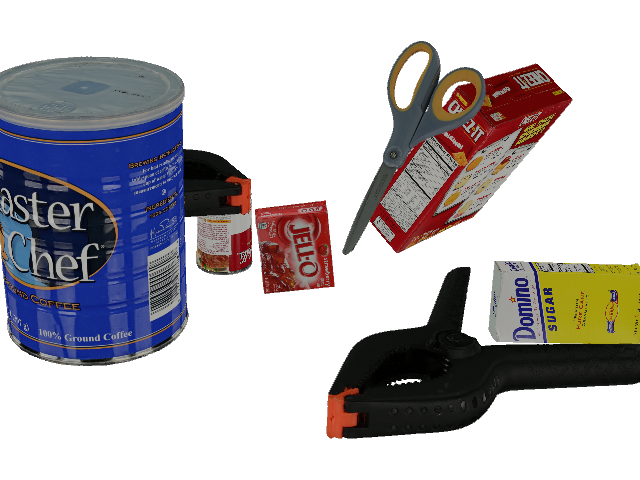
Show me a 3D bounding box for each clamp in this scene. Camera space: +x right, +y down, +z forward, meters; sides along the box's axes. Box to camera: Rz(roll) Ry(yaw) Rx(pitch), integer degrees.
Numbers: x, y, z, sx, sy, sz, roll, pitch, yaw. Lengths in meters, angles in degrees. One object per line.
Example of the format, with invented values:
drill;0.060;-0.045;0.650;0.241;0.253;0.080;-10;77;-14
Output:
clamp;0.080;0.072;0.674;0.209;0.036;0.165;-14;27;-31
clamp;-0.140;-0.049;0.847;0.172;0.039;0.120;17;41;27

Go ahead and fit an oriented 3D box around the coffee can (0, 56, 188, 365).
coffee can;-0.124;-0.018;0.581;0.103;0.140;0.103;2;26;-1

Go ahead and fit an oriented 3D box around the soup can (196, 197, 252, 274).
soup can;-0.116;-0.019;1.273;0.068;0.102;0.068;1;25;-1

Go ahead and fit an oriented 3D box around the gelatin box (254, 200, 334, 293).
gelatin box;-0.026;0.007;1.078;0.073;0.089;0.030;-6;28;-2

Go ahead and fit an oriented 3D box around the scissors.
scissors;0.085;-0.077;0.930;0.096;0.202;0.016;9;-11;17

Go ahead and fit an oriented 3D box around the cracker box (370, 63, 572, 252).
cracker box;0.166;-0.095;1.224;0.163;0.072;0.214;-23;-24;-44

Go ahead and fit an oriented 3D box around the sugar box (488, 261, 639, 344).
sugar box;0.293;0.075;1.269;0.176;0.093;0.048;0;18;-4
